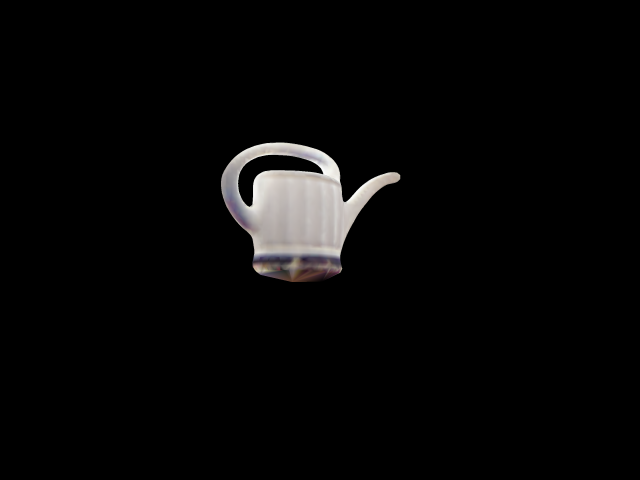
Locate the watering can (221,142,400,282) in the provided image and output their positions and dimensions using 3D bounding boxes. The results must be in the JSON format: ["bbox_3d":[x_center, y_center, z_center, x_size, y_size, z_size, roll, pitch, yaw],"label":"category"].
[{"bbox_3d":[0.003,-0.043,0.850,0.347,0.226,0.103,4,-10,-31],"label":"watering can"}]
